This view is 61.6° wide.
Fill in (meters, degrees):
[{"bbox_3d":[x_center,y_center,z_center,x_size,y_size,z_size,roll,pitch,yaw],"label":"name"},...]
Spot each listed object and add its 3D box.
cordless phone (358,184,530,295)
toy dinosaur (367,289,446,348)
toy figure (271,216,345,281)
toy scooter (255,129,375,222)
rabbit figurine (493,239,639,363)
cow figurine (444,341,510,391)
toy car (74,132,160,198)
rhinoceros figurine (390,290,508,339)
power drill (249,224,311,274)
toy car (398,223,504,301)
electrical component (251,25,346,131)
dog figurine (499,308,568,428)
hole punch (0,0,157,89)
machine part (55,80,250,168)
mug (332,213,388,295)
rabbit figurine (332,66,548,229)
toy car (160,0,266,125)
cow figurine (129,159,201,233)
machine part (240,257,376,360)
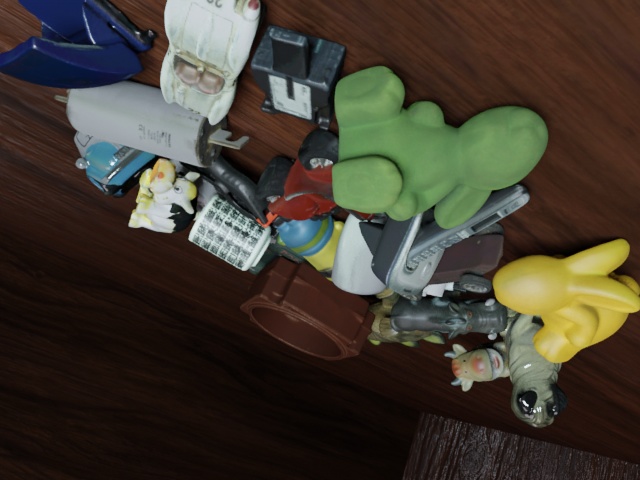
[{"bbox_3d":[0.152,-0.010,0.619,0.184,0.089,0.146,-27,160,20],"label":"cordless phone"},{"bbox_3d":[0.162,0.158,1.079,0.472,0.105,0.198,0,161,35],"label":"toy dinosaur"},{"bbox_3d":[-0.005,-0.002,0.803,0.082,0.089,0.180,12,164,47],"label":"toy figure"},{"bbox_3d":[0.009,-0.061,0.651,0.135,0.075,0.184,27,156,-22],"label":"toy scooter"},{"bbox_3d":[0.281,0.066,0.620,0.173,0.122,0.162,20,152,-31],"label":"rabbit figurine"},{"bbox_3d":[0.311,0.231,1.021,0.127,0.085,0.194,-16,165,16],"label":"cow figurine"},{"bbox_3d":[-0.287,-0.126,0.754,0.103,0.109,0.162,49,167,-12],"label":"toy car"},{"bbox_3d":[0.213,0.122,0.895,0.191,0.073,0.112,-1,179,23],"label":"rhinoceros figurine"},{"bbox_3d":[-0.098,-0.004,0.934,0.232,0.086,0.207,32,152,-26],"label":"power drill"},{"bbox_3d":[0.172,0.032,0.715,0.053,0.089,0.202,28,159,-20],"label":"toy car"},{"bbox_3d":[-0.020,-0.149,0.463,0.075,0.048,0.119,17,161,10],"label":"electrical component"},{"bbox_3d":[0.334,0.200,0.865,0.121,0.190,0.172,15,163,15],"label":"dog figurine"},{"bbox_3d":[-0.246,-0.188,0.534,0.142,0.092,0.115,-1,156,40],"label":"hole punch"},{"bbox_3d":[-0.201,-0.141,0.630,0.243,0.079,0.079,18,162,10],"label":"machine part"},{"bbox_3d":[0.068,0.007,0.751,0.081,0.109,0.107,18,120,23],"label":"mug"},{"bbox_3d":[0.108,-0.065,0.475,0.170,0.121,0.159,-2,159,16],"label":"rabbit figurine"},{"bbox_3d":[-0.103,-0.167,0.485,0.073,0.056,0.202,24,162,-12],"label":"toy car"},{"bbox_3d":[-0.204,-0.054,0.743,0.098,0.068,0.167,17,160,-22],"label":"cow figurine"},{"bbox_3d":[-0.025,0.126,0.923,0.201,0.087,0.201,34,154,-11],"label":"machine part"}]
